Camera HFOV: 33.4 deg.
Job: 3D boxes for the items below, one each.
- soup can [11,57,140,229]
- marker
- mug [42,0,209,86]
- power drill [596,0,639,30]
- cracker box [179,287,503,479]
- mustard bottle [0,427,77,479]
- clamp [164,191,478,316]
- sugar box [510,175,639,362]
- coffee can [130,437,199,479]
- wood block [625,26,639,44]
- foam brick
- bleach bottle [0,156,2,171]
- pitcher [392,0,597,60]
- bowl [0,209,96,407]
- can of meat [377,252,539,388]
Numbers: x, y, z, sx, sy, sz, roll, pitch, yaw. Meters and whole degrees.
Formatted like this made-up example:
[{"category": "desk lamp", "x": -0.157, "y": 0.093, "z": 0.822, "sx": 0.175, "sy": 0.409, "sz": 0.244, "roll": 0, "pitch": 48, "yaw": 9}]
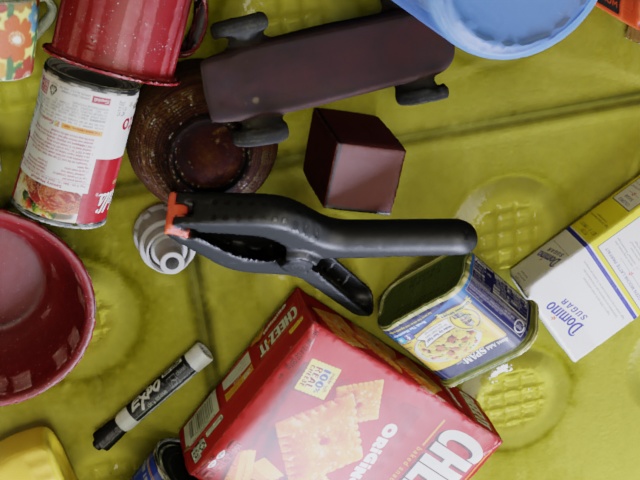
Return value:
[{"category": "soup can", "x": -0.169, "y": -0.068, "z": 0.737, "sx": 0.068, "sy": 0.068, "sz": 0.102, "roll": 13, "pitch": 109, "yaw": -18}, {"category": "marker", "x": -0.136, "y": 0.128, "z": 0.857, "sx": 0.121, "sy": 0.020, "sz": 0.020, "roll": -41, "pitch": 116, "yaw": 6}, {"category": "mug", "x": -0.119, "y": -0.153, "z": 0.708, "sx": 0.117, "sy": 0.093, "sz": 0.081, "roll": 1, "pitch": 111, "yaw": -47}, {"category": "power drill", "x": 0.198, "y": -0.233, "z": 0.698, "sx": 0.057, "sy": 0.184, "sz": 0.187, "roll": -28, "pitch": 126, "yaw": -1}, {"category": "cracker box", "x": 0.018, "y": 0.163, "z": 0.879, "sx": 0.213, "sy": 0.072, "sz": 0.164, "roll": 34, "pitch": 102, "yaw": -24}, {"category": "mustard bottle", "x": -0.289, "y": 0.219, "z": 0.839, "sx": 0.191, "sy": 0.058, "sz": 0.096, "roll": -18, "pitch": 118, "yaw": -5}, {"category": "clamp", "x": -0.005, "y": 0.001, "z": 0.762, "sx": 0.209, "sy": 0.036, "sz": 0.165, "roll": 18, "pitch": 151, "yaw": -28}, {"category": "sugar box", "x": 0.253, "y": 0.013, "z": 0.885, "sx": 0.176, "sy": 0.048, "sz": 0.093, "roll": -35, "pitch": 116, "yaw": 8}, {"category": "coffee can", "x": -0.132, "y": 0.246, "z": 0.863, "sx": 0.102, "sy": 0.103, "sz": 0.140, "roll": 34, "pitch": 102, "yaw": -24}, {"category": "wood block", "x": 0.310, "y": -0.229, "z": 0.767, "sx": 0.090, "sy": 0.090, "sz": 0.206, "roll": 8, "pitch": 111, "yaw": -16}, {"category": "foam brick", "x": 0.023, "y": -0.058, "z": 0.781, "sx": 0.051, "sy": 0.078, "sz": 0.053, "roll": 5, "pitch": 114, "yaw": -16}, {"category": "bleach bottle", "x": -0.342, "y": -0.029, "z": 0.717, "sx": 0.250, "sy": 0.068, "sz": 0.102, "roll": -12, "pitch": 117, "yaw": -11}, {"category": "pitcher", "x": 0.080, "y": -0.205, "z": 0.638, "sx": 0.145, "sy": 0.243, "sz": 0.149, "roll": -9, "pitch": 121, "yaw": -12}, {"category": "bowl", "x": -0.244, "y": 0.040, "z": 0.771, "sx": 0.162, "sy": 0.055, "sz": 0.162, "roll": -5, "pitch": 116, "yaw": -10}, {"category": "can of meat", "x": 0.108, "y": 0.061, "z": 0.849, "sx": 0.084, "sy": 0.057, "sz": 0.102, "roll": 39, "pitch": 130, "yaw": -22}]
